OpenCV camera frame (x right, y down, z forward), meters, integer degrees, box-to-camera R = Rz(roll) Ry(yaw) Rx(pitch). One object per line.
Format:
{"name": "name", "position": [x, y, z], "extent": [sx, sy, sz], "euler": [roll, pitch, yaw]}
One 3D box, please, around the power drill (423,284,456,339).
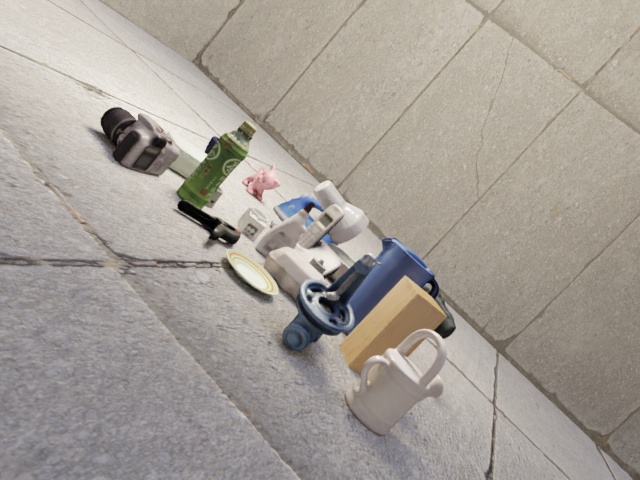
{"name": "power drill", "position": [0.227, 0.189, 1.478], "extent": [0.229, 0.208, 0.076], "euler": [46, 11, 23]}

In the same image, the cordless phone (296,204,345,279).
{"name": "cordless phone", "position": [0.014, 0.005, 1.515], "extent": [0.147, 0.185, 0.094], "euler": [46, 10, 21]}

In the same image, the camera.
{"name": "camera", "position": [-0.382, -0.220, 1.207], "extent": [0.136, 0.100, 0.143], "euler": [45, 10, 15]}

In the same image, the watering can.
{"name": "watering can", "position": [0.147, 0.239, 1.003], "extent": [0.100, 0.194, 0.173], "euler": [48, 12, 33]}

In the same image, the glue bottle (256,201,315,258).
{"name": "glue bottle", "position": [-0.070, -0.023, 1.352], "extent": [0.078, 0.173, 0.037], "euler": [40, 10, -11]}

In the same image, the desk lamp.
{"name": "desk lamp", "position": [0.003, -0.049, 1.622], "extent": [0.204, 0.213, 0.118], "euler": [39, 10, -18]}

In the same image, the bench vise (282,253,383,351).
{"name": "bench vise", "position": [0.023, 0.096, 1.064], "extent": [0.122, 0.219, 0.207], "euler": [40, 10, -11]}

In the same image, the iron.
{"name": "iron", "position": [-0.022, -0.068, 1.817], "extent": [0.258, 0.141, 0.119], "euler": [45, 10, 18]}

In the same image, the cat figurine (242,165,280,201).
{"name": "cat figurine", "position": [-0.178, -0.192, 1.819], "extent": [0.067, 0.117, 0.127], "euler": [35, 12, -35]}

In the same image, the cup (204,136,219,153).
{"name": "cup", "position": [-0.290, -0.225, 1.597], "extent": [0.092, 0.095, 0.117], "euler": [39, 10, -17]}

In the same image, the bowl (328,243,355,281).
{"name": "bowl", "position": [0.064, 0.089, 1.673], "extent": [0.168, 0.074, 0.167], "euler": [40, 10, -8]}

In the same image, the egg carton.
{"name": "egg carton", "position": [-0.054, 0.080, 1.274], "extent": [0.150, 0.069, 0.107], "euler": [43, 10, 5]}
